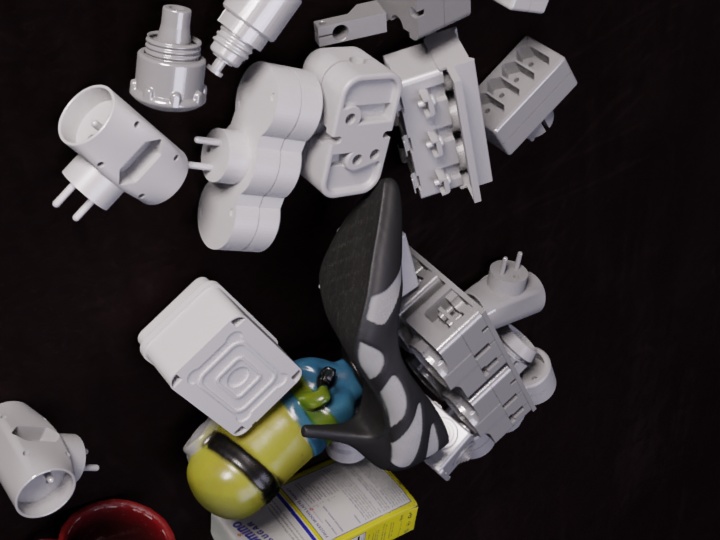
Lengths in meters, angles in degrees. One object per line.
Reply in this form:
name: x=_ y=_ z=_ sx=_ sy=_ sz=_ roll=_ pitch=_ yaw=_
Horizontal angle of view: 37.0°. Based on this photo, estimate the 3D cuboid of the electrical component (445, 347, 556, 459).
electrical component: x=0.151 y=0.148 z=1.144 sx=0.138 sy=0.052 sz=0.073 roll=-39 pitch=141 yaw=-10

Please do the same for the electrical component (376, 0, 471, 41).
electrical component: x=0.045 y=-0.214 z=0.739 sx=0.056 sy=0.050 sz=0.089 roll=-29 pitch=138 yaw=-21

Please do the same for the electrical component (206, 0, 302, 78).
electrical component: x=-0.071 y=-0.158 z=0.688 sx=0.078 sy=0.040 sz=0.040 roll=-53 pitch=141 yaw=7

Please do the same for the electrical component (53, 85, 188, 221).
electrical component: x=-0.161 y=-0.065 z=0.681 sx=0.079 sy=0.043 sz=0.077 roll=-47 pitch=141 yaw=0

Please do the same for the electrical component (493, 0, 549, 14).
electrical component: x=0.106 y=-0.229 z=0.786 sx=0.077 sy=0.047 sz=0.065 roll=-6 pitch=126 yaw=-40

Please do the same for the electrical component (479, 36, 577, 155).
electrical component: x=0.138 y=-0.135 z=0.895 sx=0.083 sy=0.047 sz=0.076 roll=-47 pitch=141 yaw=-1

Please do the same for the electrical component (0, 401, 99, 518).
electrical component: x=-0.223 y=0.134 z=0.766 sx=0.079 sy=0.077 sz=0.043 roll=13 pitch=113 yaw=-48

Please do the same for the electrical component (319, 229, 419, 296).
electrical component: x=0.000 y=0.000 z=0.883 sx=0.077 sy=0.047 sz=0.065 roll=-34 pitch=139 yaw=-14

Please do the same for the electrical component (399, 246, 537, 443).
electrical component: x=0.082 y=0.074 z=0.975 sx=0.060 sy=0.105 sz=0.186 roll=-42 pitch=141 yaw=-7

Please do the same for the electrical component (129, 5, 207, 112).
electrical component: x=-0.116 y=-0.132 z=0.666 sx=0.048 sy=0.048 sz=0.062 roll=-9 pitch=122 yaw=-38

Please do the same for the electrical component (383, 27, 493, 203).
electrical component: x=0.059 y=-0.116 z=0.823 sx=0.063 sy=0.078 sz=0.121 roll=-18 pitch=137 yaw=-1

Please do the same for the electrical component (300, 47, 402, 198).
electrical component: x=-0.015 y=-0.108 z=0.767 sx=0.054 sy=0.059 sz=0.095 roll=-12 pitch=129 yaw=-36

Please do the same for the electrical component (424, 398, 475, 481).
electrical component: x=0.062 y=0.150 z=1.017 sx=0.048 sy=0.100 sz=0.099 roll=-49 pitch=164 yaw=-6

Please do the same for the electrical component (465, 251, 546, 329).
electrical component: x=0.138 y=0.017 z=1.026 sx=0.077 sy=0.044 sz=0.079 roll=-18 pitch=133 yaw=-32

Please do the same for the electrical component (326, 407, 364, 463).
electrical component: x=-0.011 y=0.151 z=1.008 sx=0.040 sy=0.040 sz=0.046 roll=-18 pitch=128 yaw=-32

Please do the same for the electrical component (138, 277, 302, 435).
electrical component: x=-0.108 y=0.067 z=0.831 sx=0.078 sy=0.057 sz=0.113 roll=-44 pitch=141 yaw=-4

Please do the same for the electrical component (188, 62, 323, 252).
electrical component: x=-0.084 y=-0.076 z=0.735 sx=0.074 sy=0.052 sz=0.138 roll=3 pitch=120 yaw=-39

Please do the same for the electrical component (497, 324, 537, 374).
electrical component: x=0.146 y=0.088 z=1.095 sx=0.055 sy=0.048 sz=0.066 roll=-47 pitch=142 yaw=12
